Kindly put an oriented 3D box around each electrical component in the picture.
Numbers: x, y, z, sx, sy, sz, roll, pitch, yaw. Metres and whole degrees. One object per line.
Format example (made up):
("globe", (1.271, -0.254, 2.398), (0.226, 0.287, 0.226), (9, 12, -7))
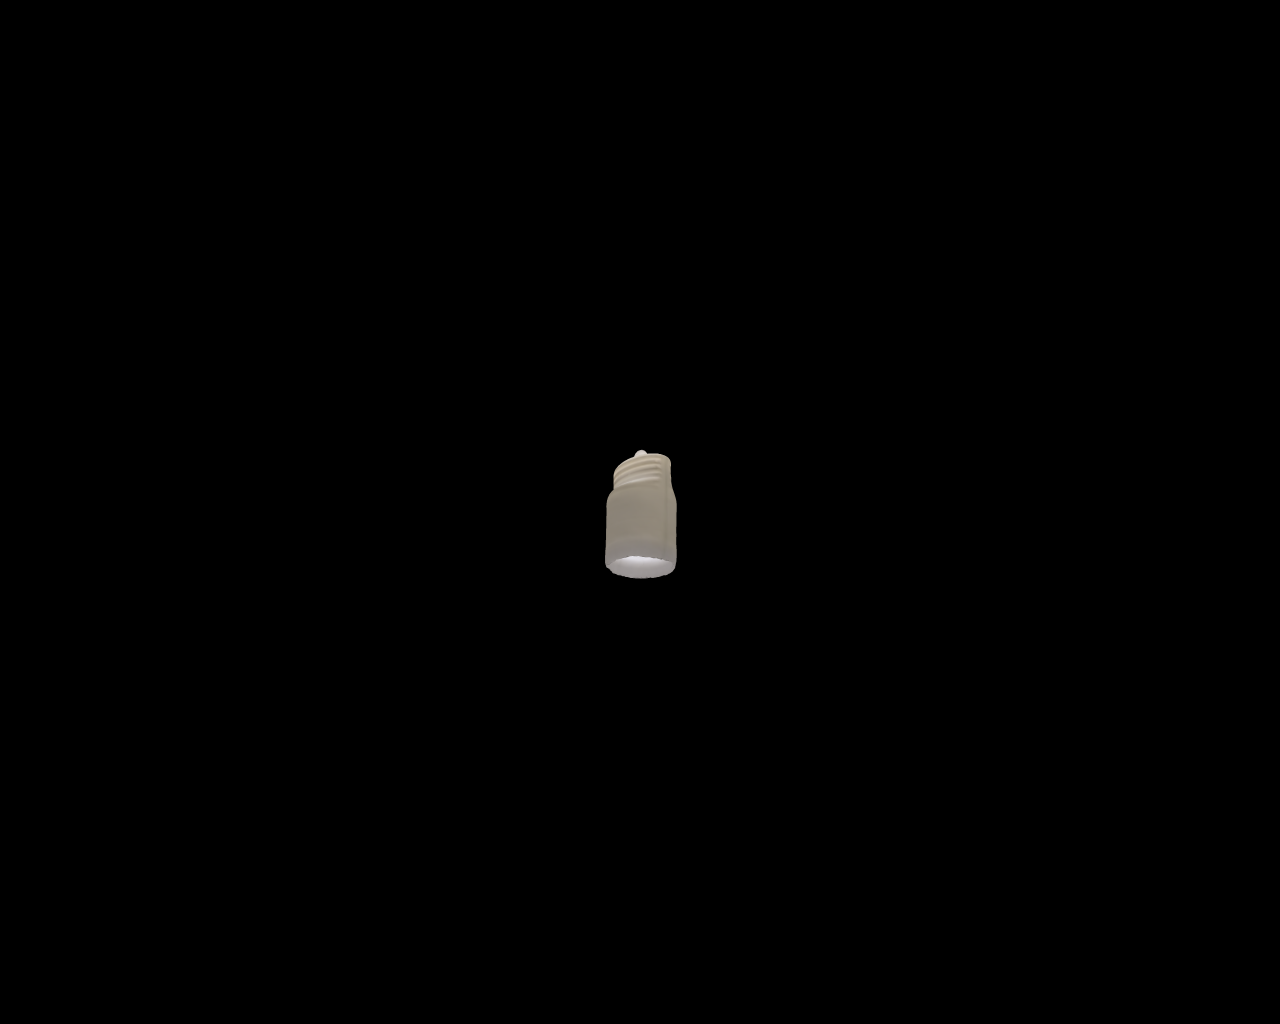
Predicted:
("electrical component", (0.001, -0.003, 0.650), (0.043, 0.081, 0.043), (0, -23, 0))
